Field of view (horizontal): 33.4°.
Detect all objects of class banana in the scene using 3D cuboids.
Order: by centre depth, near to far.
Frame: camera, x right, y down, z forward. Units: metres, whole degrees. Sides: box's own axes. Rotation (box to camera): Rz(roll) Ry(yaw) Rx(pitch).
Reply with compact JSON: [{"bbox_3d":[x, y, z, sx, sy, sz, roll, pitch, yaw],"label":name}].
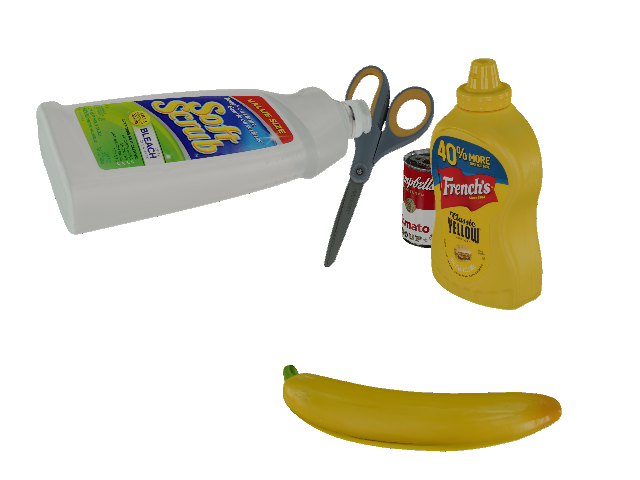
[{"bbox_3d":[0.054,0.109,0.699,0.198,0.037,0.069,6,32,21],"label":"banana"}]

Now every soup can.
[{"bbox_3d":[0.131,-0.051,1.276,0.068,0.102,0.068,0,26,0],"label":"soup can"}]

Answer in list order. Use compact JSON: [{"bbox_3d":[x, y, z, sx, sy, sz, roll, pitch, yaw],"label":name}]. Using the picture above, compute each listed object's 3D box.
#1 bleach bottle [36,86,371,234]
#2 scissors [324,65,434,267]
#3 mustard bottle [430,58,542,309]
[{"bbox_3d":[-0.082,-0.078,0.824,0.250,0.103,0.068,-14,-33,-20],"label":"bleach bottle"},{"bbox_3d":[0.058,-0.071,1.022,0.096,0.202,0.016,3,-12,7],"label":"scissors"},{"bbox_3d":[0.128,-0.047,0.831,0.058,0.192,0.096,-21,30,-33],"label":"mustard bottle"}]
